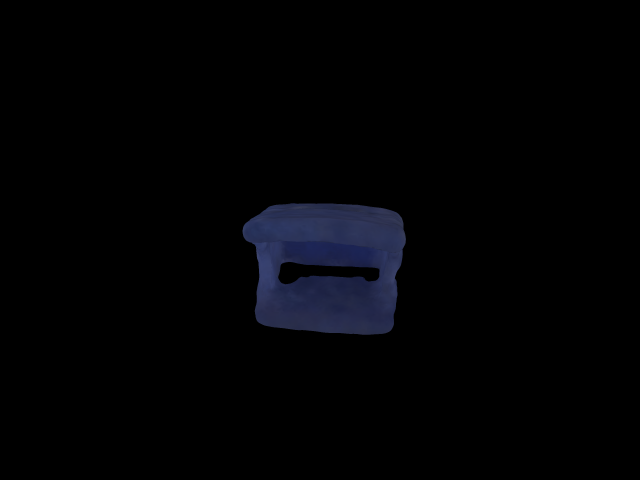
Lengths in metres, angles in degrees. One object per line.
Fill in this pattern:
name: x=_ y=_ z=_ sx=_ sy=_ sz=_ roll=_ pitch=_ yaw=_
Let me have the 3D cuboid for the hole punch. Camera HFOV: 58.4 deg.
hole punch: x=0.004 y=0.001 z=0.400 sx=0.108 sy=0.091 sz=0.101 roll=3 pitch=37 yaw=4
